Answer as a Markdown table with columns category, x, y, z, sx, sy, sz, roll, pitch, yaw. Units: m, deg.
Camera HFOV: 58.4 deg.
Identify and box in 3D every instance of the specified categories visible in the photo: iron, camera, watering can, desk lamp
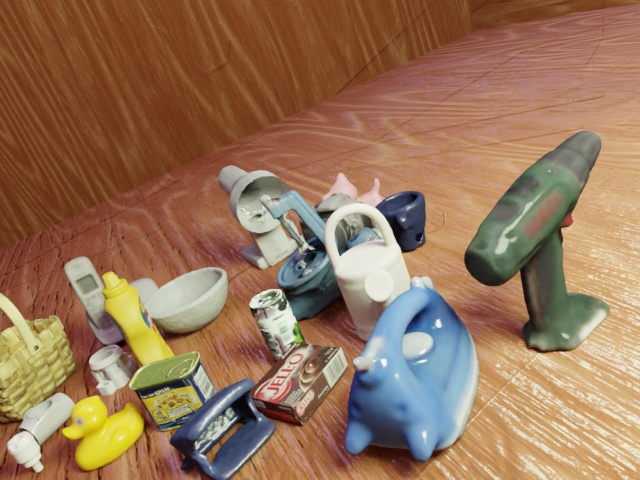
| category | x | y | z | sx | sy | sz | roll | pitch | yaw |
| --- | --- | --- | --- | --- | --- | --- | --- | --- | --- |
| iron | 0.106 | 0.119 | 0.650 | 0.118 | 0.142 | 0.259 | -8 | 26 | 33 |
| camera | 0.013 | -0.026 | 1.143 | 0.142 | 0.101 | 0.137 | -6 | 26 | 35 |
| watering can | 0.073 | 0.041 | 0.796 | 0.101 | 0.194 | 0.172 | -30 | 23 | -19 |
| desk lamp | -0.133 | -0.051 | 1.190 | 0.118 | 0.214 | 0.202 | -31 | 23 | -20 |

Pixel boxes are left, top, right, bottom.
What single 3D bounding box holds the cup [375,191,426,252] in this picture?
| category | x | y | z | sx | sy | sz | roll | pitch | yaw |
| --- | --- | --- | --- | --- | --- | --- | --- | --- | --- |
| cup | 0.153 | -0.023 | 1.010 | 0.091 | 0.095 | 0.117 | -18 | 22 | 10 |

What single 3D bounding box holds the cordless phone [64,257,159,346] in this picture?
| category | x | y | z | sx | sy | sz | roll | pitch | yaw |
| --- | --- | --- | --- | --- | --- | --- | --- | --- | --- |
| cordless phone | -0.400 | 0.102 | 1.123 | 0.148 | 0.185 | 0.094 | -30 | 23 | -19 |

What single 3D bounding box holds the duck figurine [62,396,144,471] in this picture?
| category | x | y | z | sx | sy | sz | roll | pitch | yaw |
| --- | --- | --- | --- | --- | --- | --- | --- | --- | --- |
| duck figurine | -0.306 | 0.256 | 0.801 | 0.105 | 0.086 | 0.077 | -34 | 24 | -27 |

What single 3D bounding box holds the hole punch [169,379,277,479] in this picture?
| category | x | y | z | sx | sy | sz | roll | pitch | yaw |
| --- | --- | --- | --- | --- | --- | --- | --- | --- | --- |
| hole punch | -0.128 | 0.223 | 0.700 | 0.100 | 0.091 | 0.109 | 1 | 31 | 46 |

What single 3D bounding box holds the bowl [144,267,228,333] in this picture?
| category | x | y | z | sx | sy | sz | roll | pitch | yaw |
| --- | --- | --- | --- | --- | --- | --- | --- | --- | --- |
| bowl | -0.239 | 0.123 | 1.068 | 0.167 | 0.075 | 0.167 | -19 | 22 | 8 |

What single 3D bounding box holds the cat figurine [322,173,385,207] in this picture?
| category | x | y | z | sx | sy | sz | roll | pitch | yaw |
| --- | --- | --- | --- | --- | --- | --- | --- | --- | --- |
| cat figurine | 0.074 | -0.089 | 1.211 | 0.127 | 0.118 | 0.067 | -18 | 22 | 11 |

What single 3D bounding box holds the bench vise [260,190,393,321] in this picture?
| category | x | y | z | sx | sy | sz | roll | pitch | yaw |
| --- | --- | --- | --- | --- | --- | --- | --- | --- | --- |
| bench vise | 0.003 | 0.001 | 0.924 | 0.208 | 0.220 | 0.121 | -30 | 23 | -20 |

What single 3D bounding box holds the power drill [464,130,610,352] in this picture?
| category | x | y | z | sx | sy | sz | roll | pitch | yaw |
| --- | --- | --- | --- | --- | --- | --- | --- | --- | --- |
| power drill | 0.266 | 0.011 | 0.661 | 0.230 | 0.209 | 0.075 | -34 | 24 | -27 |
